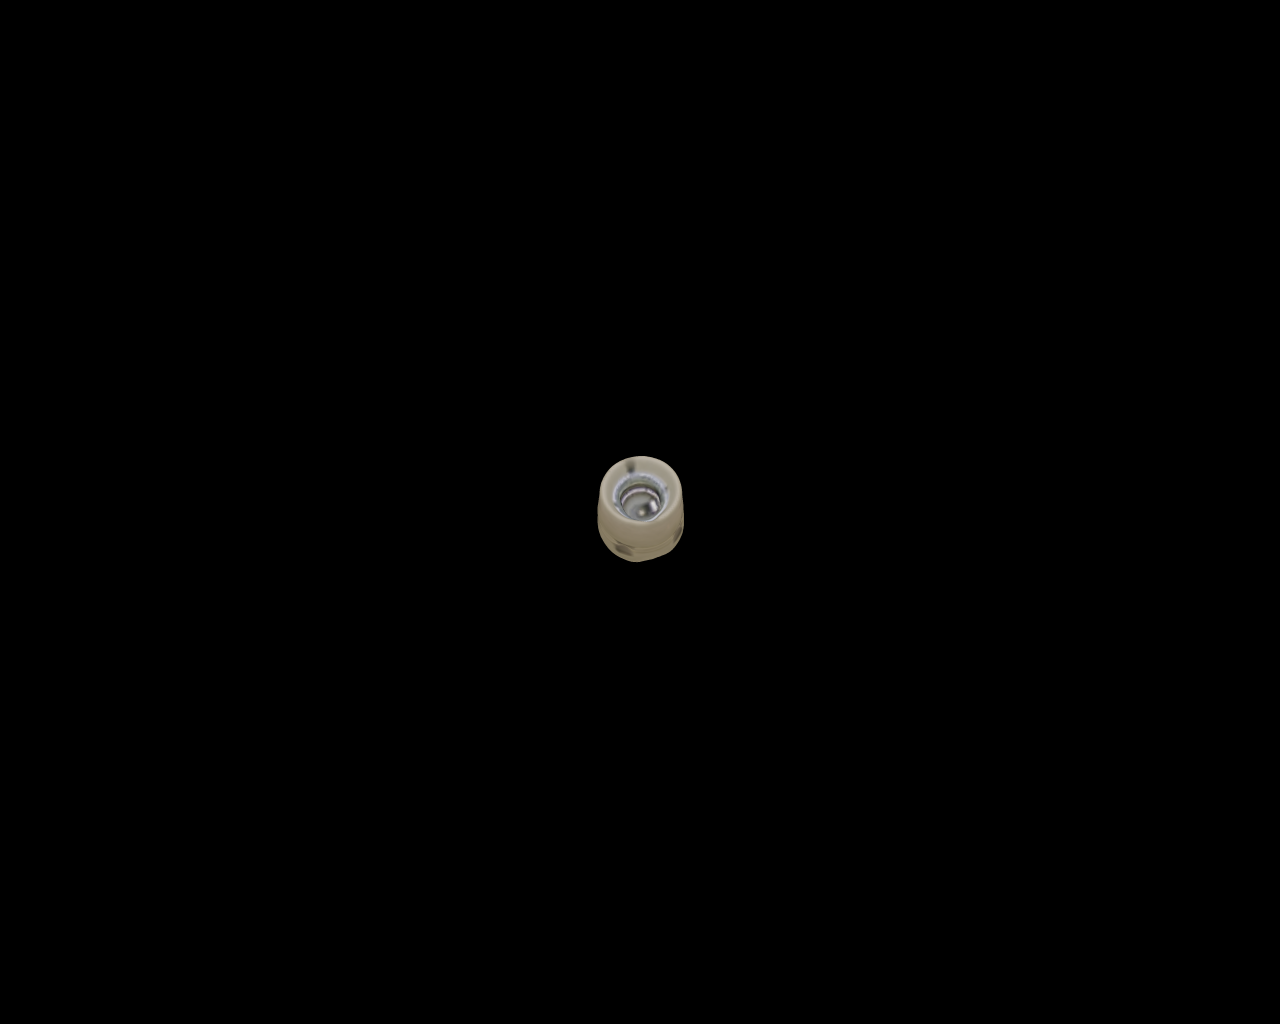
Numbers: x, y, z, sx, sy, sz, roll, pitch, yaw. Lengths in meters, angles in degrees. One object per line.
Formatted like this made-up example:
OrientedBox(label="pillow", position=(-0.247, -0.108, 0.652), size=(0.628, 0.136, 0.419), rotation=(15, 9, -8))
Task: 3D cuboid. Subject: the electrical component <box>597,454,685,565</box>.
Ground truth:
OrientedBox(label="electrical component", position=(0.001, -0.003, 0.650), size=(0.055, 0.055, 0.047), rotation=(0, -28, 0))
